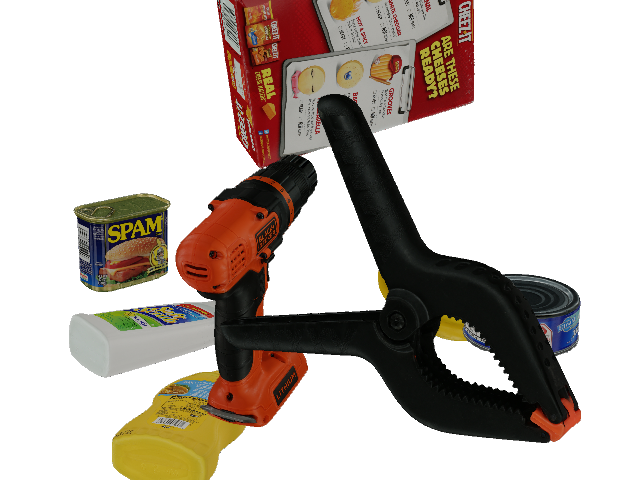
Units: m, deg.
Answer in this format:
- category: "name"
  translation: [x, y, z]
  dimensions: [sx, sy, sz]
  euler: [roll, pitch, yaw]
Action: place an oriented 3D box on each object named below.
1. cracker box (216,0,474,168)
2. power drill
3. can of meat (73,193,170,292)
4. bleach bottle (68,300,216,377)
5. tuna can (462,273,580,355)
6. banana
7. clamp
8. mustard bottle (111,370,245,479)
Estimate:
- category: "cracker box"
  translation: [0.024, -0.173, 0.921]
  dimensions: [0.213, 0.164, 0.072]
  euler: [-19, 40, -15]
- category: "power drill"
  translation: [-0.050, 0.039, 0.861]
  dimensions: [0.057, 0.188, 0.184]
  euler: [10, 31, 24]
- category: "can of meat"
  translation: [-0.213, 0.002, 1.155]
  dimensions: [0.101, 0.084, 0.058]
  euler: [-15, 25, -40]
- category: "bleach bottle"
  translation: [-0.207, 0.120, 1.452]
  dimensions: [0.250, 0.068, 0.103]
  euler: [-11, 25, -42]
- category: "tuna can"
  translation: [0.150, 0.055, 0.795]
  dimensions: [0.086, 0.034, 0.086]
  euler: [0, 19, 0]
- category: "banana"
  translation: [0.109, 0.065, 1.133]
  dimensions: [0.069, 0.037, 0.198]
  euler: [4, 19, -37]
- category: "clamp"
  translation: [0.048, 0.029, 0.566]
  dimensions: [0.210, 0.165, 0.036]
  euler: [29, 24, 26]
- category: "mustard bottle"
  translation: [-0.126, 0.178, 1.063]
  dimensions: [0.096, 0.058, 0.191]
  euler: [7, 19, 14]
